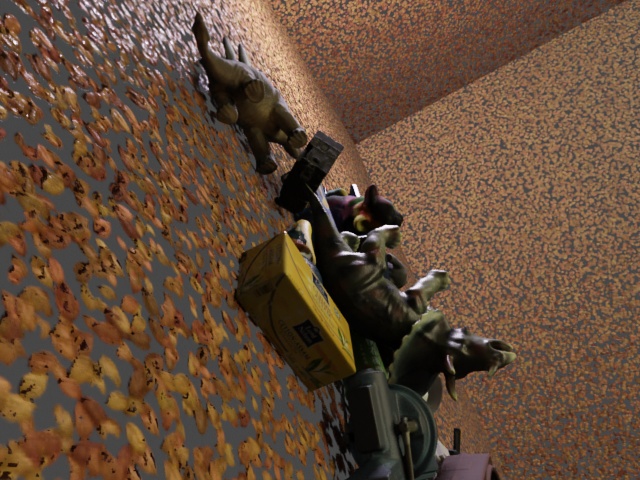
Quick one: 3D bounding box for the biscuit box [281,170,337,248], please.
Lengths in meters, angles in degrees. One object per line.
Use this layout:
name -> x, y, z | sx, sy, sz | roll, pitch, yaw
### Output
biscuit box -> -0.014, -0.048, 1.021 | 0.059, 0.063, 0.203 | 43, 23, -56

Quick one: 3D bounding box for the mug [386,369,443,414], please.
mug -> 0.158, 0.269, 0.960 | 0.107, 0.081, 0.109 | 10, -34, 46

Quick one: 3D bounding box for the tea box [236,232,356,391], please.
tea box -> -0.026, 0.087, 0.647 | 0.169, 0.068, 0.098 | 56, 14, -29

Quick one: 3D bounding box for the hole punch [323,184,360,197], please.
hole punch -> 0.052, -0.067, 1.346 | 0.142, 0.092, 0.115 | -107, -165, -50

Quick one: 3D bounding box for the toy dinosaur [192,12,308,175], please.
toy dinosaur -> -0.102, -0.222, 0.929 | 0.199, 0.105, 0.470 | 65, 6, 28

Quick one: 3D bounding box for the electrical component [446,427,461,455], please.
electrical component -> 0.249, 0.429, 1.051 | 0.074, 0.048, 0.119 | 43, 47, -56

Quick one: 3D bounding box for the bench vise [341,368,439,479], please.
bench vise -> 0.102, 0.276, 0.666 | 0.240, 0.129, 0.224 | 32, 31, -56

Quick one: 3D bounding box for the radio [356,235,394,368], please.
radio -> 0.091, 0.105, 0.960 | 0.131, 0.073, 0.229 | -8, 91, -79

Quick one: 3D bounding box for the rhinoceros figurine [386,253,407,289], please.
rhinoceros figurine -> 0.135, 0.053, 1.295 | 0.112, 0.073, 0.191 | 24, 4, -40

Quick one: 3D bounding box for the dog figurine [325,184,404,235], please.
dog figurine -> 0.068, -0.053, 1.063 | 0.192, 0.108, 0.219 | 23, -8, 9

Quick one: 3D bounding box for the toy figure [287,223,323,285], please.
toy figure -> -0.032, 0.034, 0.765 | 0.058, 0.064, 0.155 | 11, 33, -23

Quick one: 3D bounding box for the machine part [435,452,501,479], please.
machine part -> 0.252, 0.461, 0.861 | 0.201, 0.087, 0.201 | 4, 75, -68

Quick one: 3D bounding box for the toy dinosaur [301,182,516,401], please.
toy dinosaur -> 0.076, 0.077, 0.784 | 0.405, 0.131, 0.192 | 36, 38, 13

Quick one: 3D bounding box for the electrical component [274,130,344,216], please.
electrical component -> -0.015, -0.122, 0.941 | 0.058, 0.115, 0.134 | 34, 39, -4
